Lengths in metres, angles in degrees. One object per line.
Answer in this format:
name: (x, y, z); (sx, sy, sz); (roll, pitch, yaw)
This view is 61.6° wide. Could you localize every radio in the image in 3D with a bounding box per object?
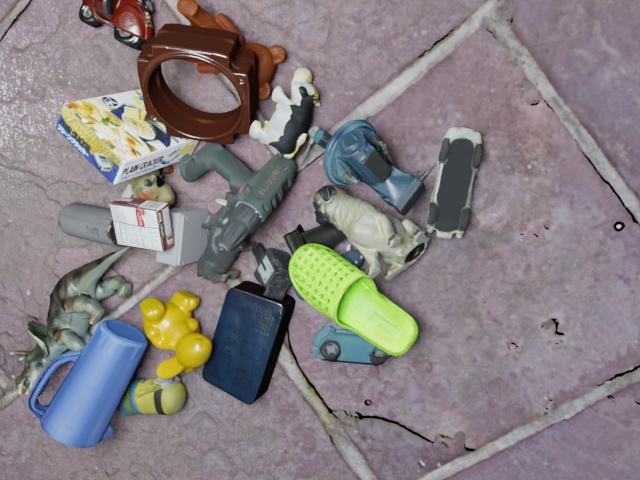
radio: (-0.149, 0.207, 1.110); (0.131, 0.073, 0.229); (21, 101, 13)

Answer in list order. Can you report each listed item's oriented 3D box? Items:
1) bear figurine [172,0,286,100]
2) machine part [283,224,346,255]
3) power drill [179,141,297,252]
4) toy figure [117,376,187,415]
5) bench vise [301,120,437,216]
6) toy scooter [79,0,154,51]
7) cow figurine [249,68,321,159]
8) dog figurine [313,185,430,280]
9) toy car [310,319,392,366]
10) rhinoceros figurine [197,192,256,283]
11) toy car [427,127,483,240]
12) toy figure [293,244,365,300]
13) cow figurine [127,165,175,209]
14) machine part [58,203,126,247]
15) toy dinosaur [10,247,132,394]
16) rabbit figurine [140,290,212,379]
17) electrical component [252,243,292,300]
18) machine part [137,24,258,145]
bear figurine: (-0.175, -0.353, 1.013); (0.196, 0.132, 0.120); (33, 105, 16)
machine part: (-0.002, -0.003, 1.057); (0.139, 0.039, 0.084); (-21, 86, 19)
power drill: (-0.171, -0.104, 1.021); (0.208, 0.085, 0.232); (30, 63, 27)
toy figure: (-0.382, 0.348, 1.192); (0.180, 0.082, 0.089); (-15, 104, 13)
bench vise: (0.071, -0.142, 0.965); (0.241, 0.223, 0.128); (37, 102, 40)
toy scooter: (-0.401, -0.475, 1.088); (0.184, 0.075, 0.135); (31, 103, 14)
cow figurine: (-0.047, -0.238, 1.005); (0.098, 0.068, 0.167); (34, 90, 19)
dog figurine: (0.093, -0.032, 0.992); (0.121, 0.172, 0.191); (-52, 59, 19)
toy car: (0.062, 0.186, 1.033); (0.162, 0.109, 0.103); (2, 76, 7)
rhinoceros figurine: (-0.192, -0.003, 1.094); (0.112, 0.073, 0.190); (25, 101, 15)
toy car: (0.241, -0.100, 0.965); (0.074, 0.056, 0.201); (10, 101, 8)
toy figure: (0.021, 0.068, 1.051); (0.154, 0.064, 0.058); (-30, 44, 18)
cow figurine: (-0.365, -0.140, 1.094); (0.085, 0.127, 0.195); (-41, 83, 20)
machine part: (-0.472, -0.033, 1.142); (0.244, 0.079, 0.079); (11, 101, 31)
toy dinosaur: (-0.547, 0.152, 1.198); (0.192, 0.131, 0.404); (26, 98, 10)
rabbit figurine: (-0.290, 0.207, 1.101); (0.173, 0.122, 0.162); (28, 109, 35)
electrical component: (-0.097, 0.056, 1.077); (0.074, 0.047, 0.119); (-59, 36, 16)
machine part: (-0.218, -0.276, 0.978); (0.201, 0.087, 0.201); (9, 139, 1)
